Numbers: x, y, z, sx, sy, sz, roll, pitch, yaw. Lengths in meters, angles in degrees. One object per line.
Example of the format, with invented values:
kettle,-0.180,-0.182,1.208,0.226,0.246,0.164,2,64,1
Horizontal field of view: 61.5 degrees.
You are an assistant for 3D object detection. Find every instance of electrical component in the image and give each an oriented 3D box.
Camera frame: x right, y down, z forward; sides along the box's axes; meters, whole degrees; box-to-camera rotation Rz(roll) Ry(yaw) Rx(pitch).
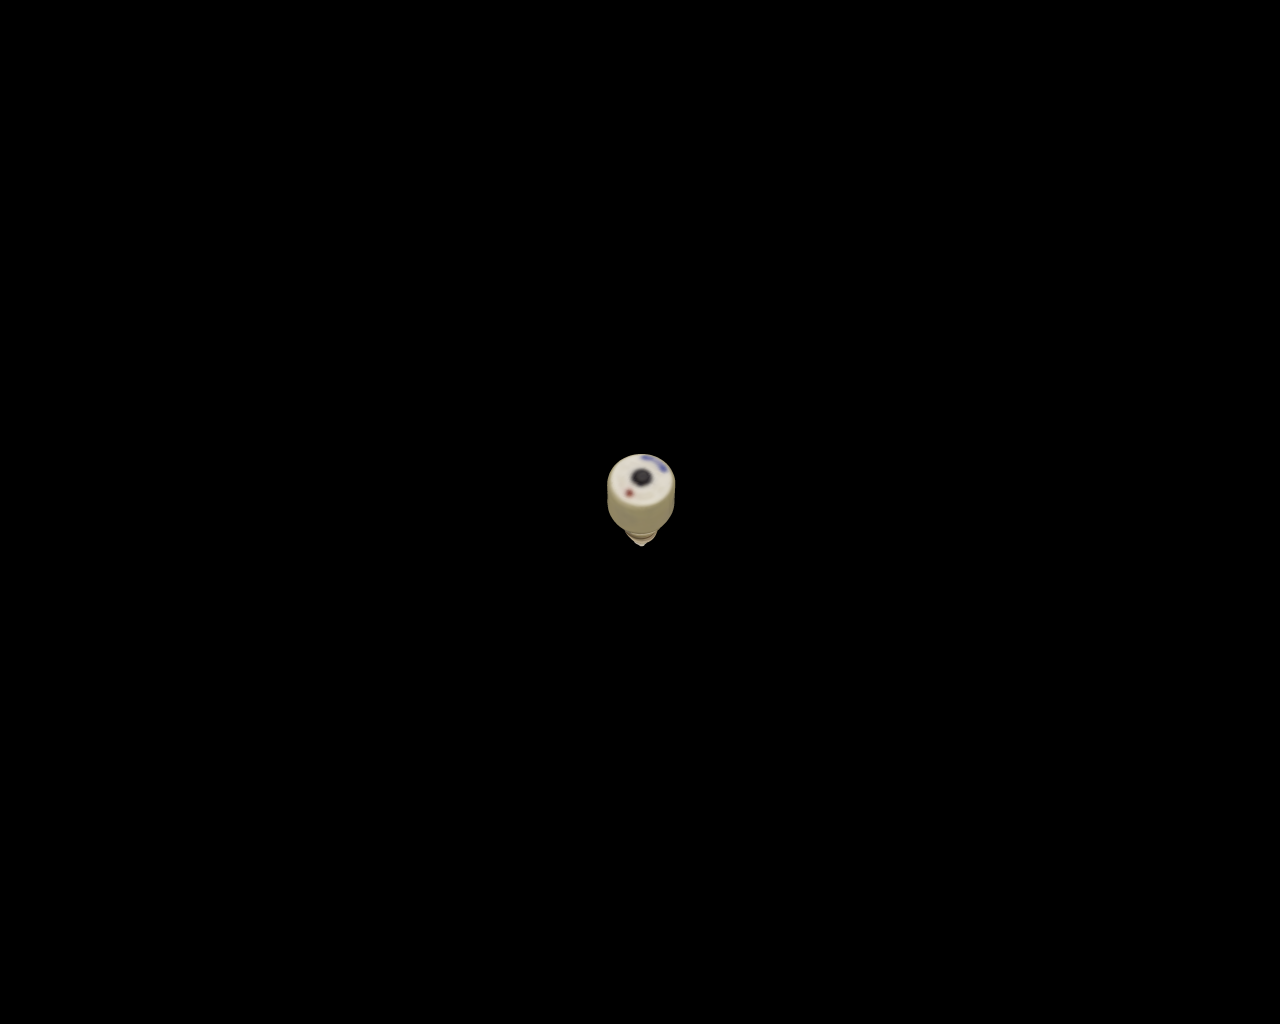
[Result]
electrical component,0.001,-0.003,0.650,0.040,0.040,0.078,0,-31,0
